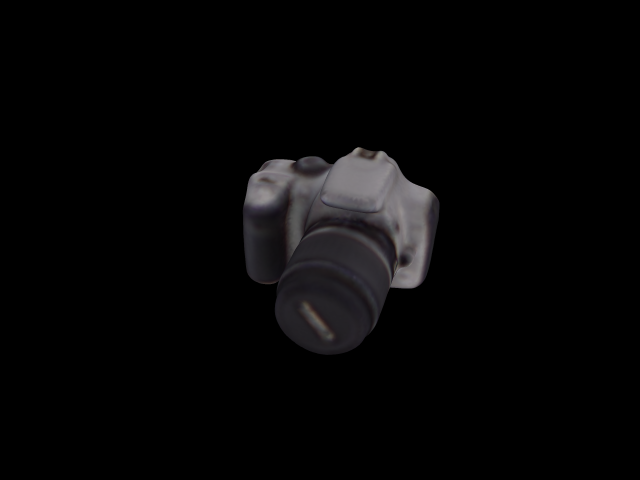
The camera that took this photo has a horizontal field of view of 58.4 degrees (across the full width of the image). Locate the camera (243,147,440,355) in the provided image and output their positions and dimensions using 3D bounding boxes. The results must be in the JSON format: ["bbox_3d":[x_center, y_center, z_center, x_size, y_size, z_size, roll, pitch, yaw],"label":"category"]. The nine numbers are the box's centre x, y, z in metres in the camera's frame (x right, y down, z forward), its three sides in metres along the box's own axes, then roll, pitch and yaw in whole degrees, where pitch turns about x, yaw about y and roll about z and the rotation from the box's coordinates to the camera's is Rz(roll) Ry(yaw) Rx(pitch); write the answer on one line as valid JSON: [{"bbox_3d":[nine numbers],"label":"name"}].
[{"bbox_3d":[0.004,0.001,0.400,0.143,0.101,0.137,11,39,14],"label":"camera"}]
